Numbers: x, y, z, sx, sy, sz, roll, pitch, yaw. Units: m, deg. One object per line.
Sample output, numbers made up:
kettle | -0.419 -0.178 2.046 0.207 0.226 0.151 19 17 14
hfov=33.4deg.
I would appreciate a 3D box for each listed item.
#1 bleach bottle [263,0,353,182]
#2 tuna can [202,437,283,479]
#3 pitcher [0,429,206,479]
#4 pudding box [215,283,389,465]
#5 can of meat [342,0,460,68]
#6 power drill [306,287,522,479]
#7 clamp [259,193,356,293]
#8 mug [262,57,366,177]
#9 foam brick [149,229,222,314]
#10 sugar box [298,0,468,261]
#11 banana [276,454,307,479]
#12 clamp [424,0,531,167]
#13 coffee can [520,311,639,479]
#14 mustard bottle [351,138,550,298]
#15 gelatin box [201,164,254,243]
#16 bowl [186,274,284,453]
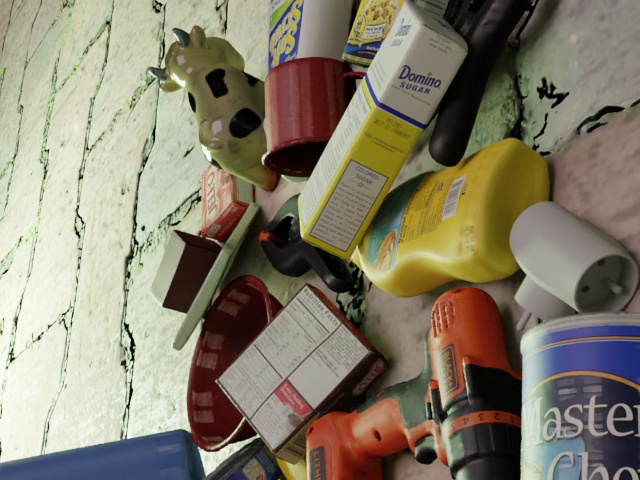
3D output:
bleach bottle | -0.011 -0.178 1.038 0.103 0.068 0.251 -26 55 51
tuna can | -0.072 0.206 0.900 0.086 0.034 0.086 -38 0 0
pitcher | -0.224 0.255 0.982 0.149 0.242 0.145 -112 9 -72
pudding box | -0.015 0.104 0.838 0.113 0.039 0.090 -46 53 2
can of meat | 0.068 -0.181 0.900 0.102 0.057 0.084 31 103 62
power drill | 0.065 0.147 0.713 0.188 0.057 0.184 -42 36 39
clamp | -0.006 0.001 0.946 0.172 0.039 0.120 -29 43 57
mug | 0.003 -0.111 0.930 0.117 0.093 0.081 -16 70 37
foam brick | -0.143 0.037 1.159 0.053 0.051 0.078 39 108 60
sugar box | 0.043 -0.081 0.780 0.176 0.048 0.093 -58 14 19
banana | -0.002 0.214 0.813 0.070 0.037 0.198 -53 33 29
clamp | 0.116 -0.144 0.785 0.210 0.036 0.164 -61 13 9
coffee can | 0.149 0.117 0.526 0.103 0.102 0.140 -27 51 53
mustard bottle | 0.079 -0.006 0.772 0.192 0.058 0.096 -19 47 57
gelatin box | -0.102 -0.053 1.159 0.073 0.030 0.089 -44 38 43
bowl | -0.062 0.115 0.960 0.162 0.055 0.162 -39 42 46
